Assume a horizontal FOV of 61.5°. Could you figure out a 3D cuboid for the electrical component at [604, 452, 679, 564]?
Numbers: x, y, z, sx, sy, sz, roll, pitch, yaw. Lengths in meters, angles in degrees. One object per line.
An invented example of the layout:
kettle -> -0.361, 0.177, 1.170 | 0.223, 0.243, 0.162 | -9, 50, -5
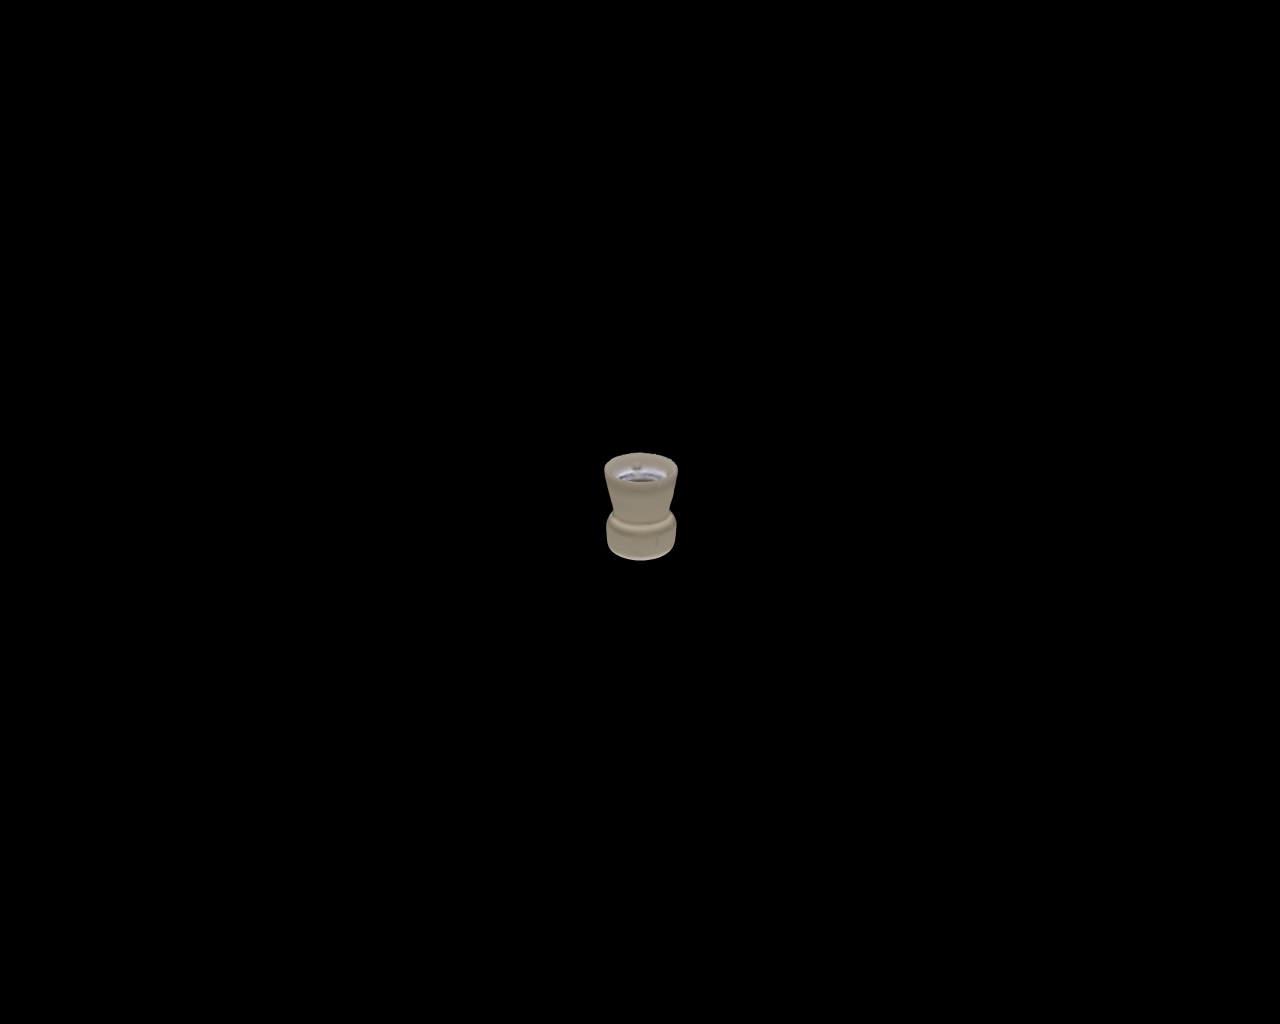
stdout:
electrical component -> 0.001, -0.003, 0.650 | 0.045, 0.055, 0.045 | 0, 26, 0
